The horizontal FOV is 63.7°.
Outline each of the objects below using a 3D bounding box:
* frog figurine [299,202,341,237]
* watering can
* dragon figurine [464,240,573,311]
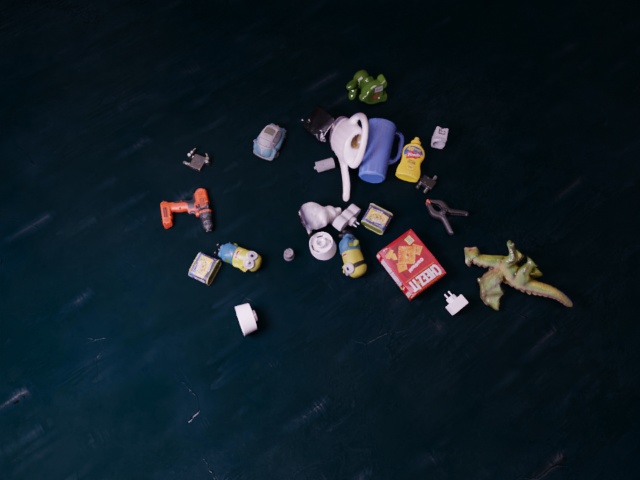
[{"bbox_3d":[0.006,-0.099,1.973,0.160,0.139,0.121,-24,110,-6],"label":"frog figurine"},{"bbox_3d":[0.108,-0.348,2.051,0.104,0.341,0.228,3,28,-26],"label":"watering can"},{"bbox_3d":[0.707,0.160,1.921,0.242,0.121,0.414,-42,73,3],"label":"dragon figurine"}]
